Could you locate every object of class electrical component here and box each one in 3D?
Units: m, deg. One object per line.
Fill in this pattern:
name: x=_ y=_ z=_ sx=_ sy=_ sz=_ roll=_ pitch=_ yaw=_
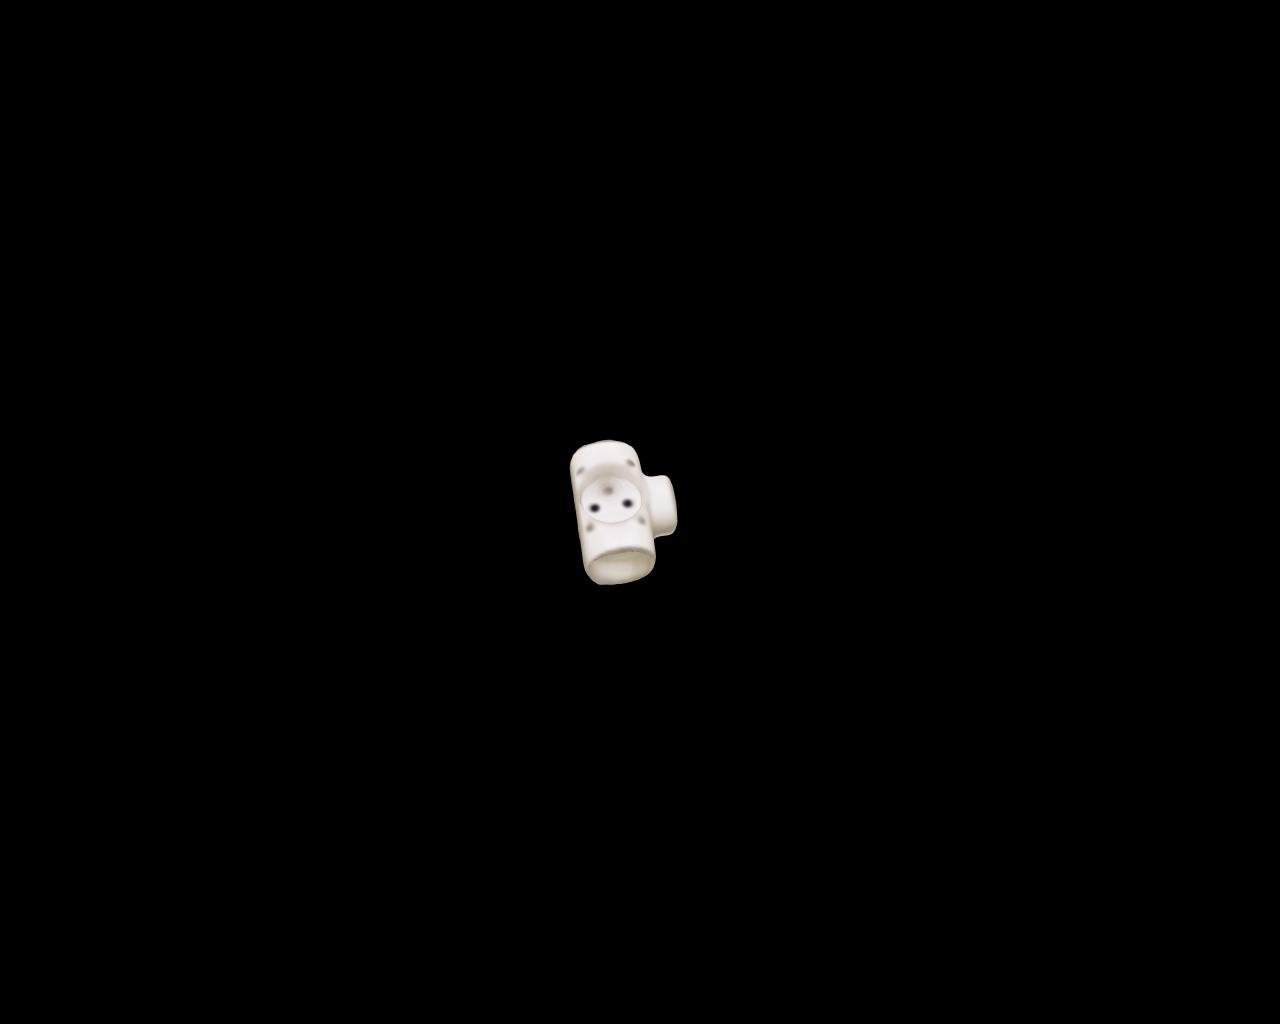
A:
electrical component: x=0.001 y=-0.003 z=0.650 sx=0.079 sy=0.077 sz=0.044 roll=-7 pitch=-32 yaw=-5
